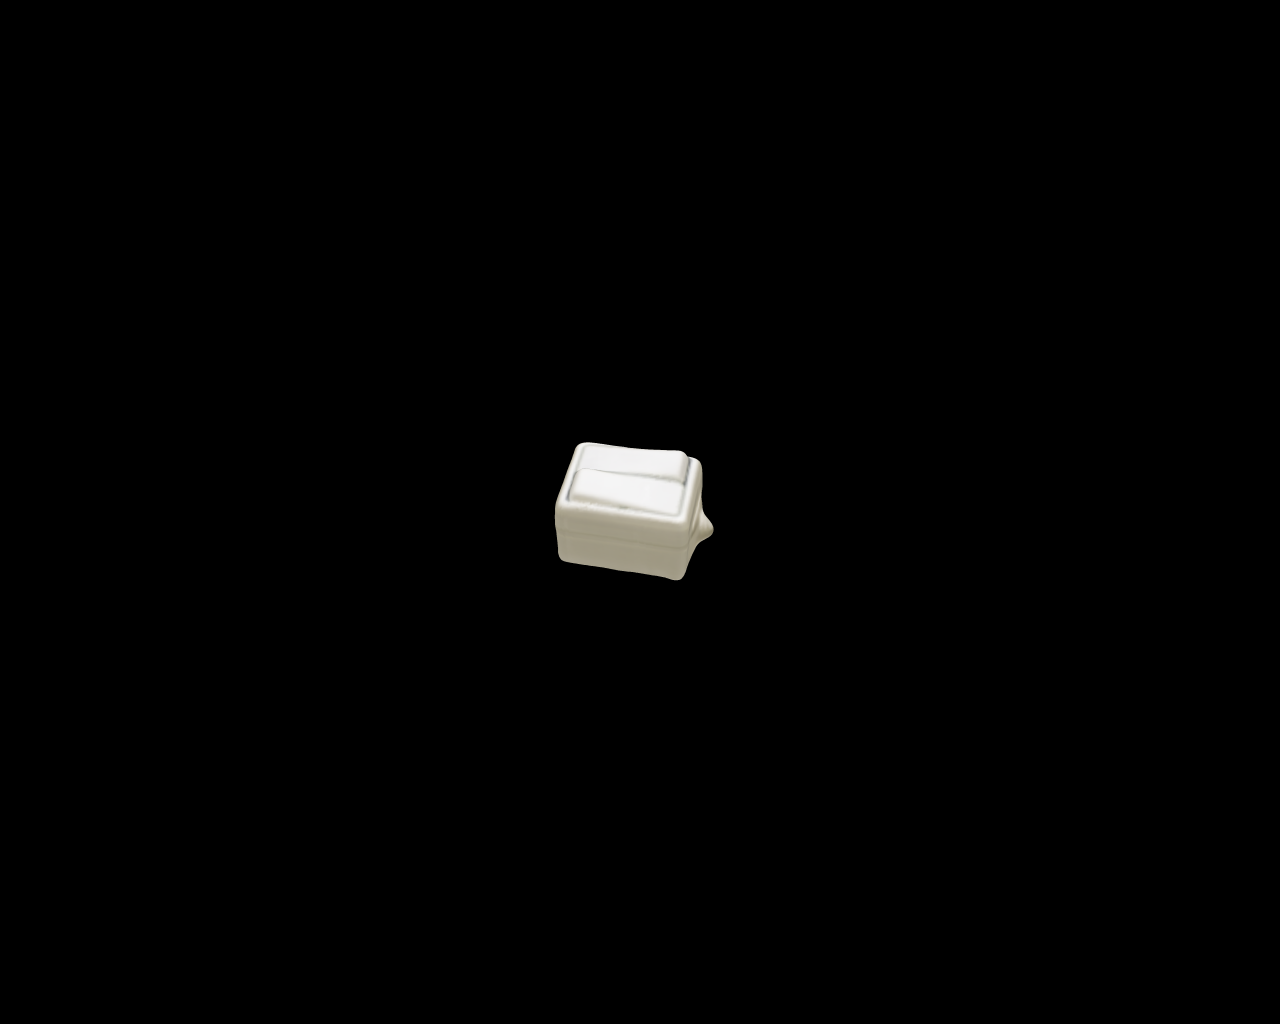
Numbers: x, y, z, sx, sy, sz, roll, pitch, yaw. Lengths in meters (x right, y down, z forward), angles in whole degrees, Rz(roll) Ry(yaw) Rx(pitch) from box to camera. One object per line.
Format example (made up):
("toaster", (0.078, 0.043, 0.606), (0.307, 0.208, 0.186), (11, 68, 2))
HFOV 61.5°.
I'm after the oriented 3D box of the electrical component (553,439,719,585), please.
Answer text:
("electrical component", (0.001, -0.003, 0.650), (0.096, 0.062, 0.061), (9, -43, 8))
